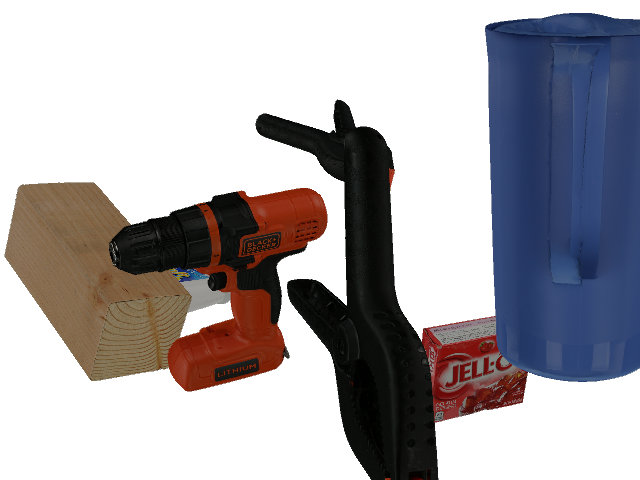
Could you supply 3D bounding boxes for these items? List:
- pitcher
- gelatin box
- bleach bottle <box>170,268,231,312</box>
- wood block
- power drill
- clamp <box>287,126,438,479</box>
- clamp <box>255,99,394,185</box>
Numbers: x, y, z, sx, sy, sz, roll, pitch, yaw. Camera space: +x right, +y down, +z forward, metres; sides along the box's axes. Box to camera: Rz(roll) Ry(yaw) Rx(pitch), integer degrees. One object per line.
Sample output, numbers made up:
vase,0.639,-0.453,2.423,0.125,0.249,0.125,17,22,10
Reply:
pitcher,0.174,-0.029,0.723,0.149,0.243,0.145,-10,18,-27
gelatin box,0.122,0.100,0.842,0.089,0.073,0.030,-8,30,-21
bleach bottle,-0.204,0.064,1.456,0.250,0.068,0.103,-11,26,-44
wood block,-0.223,0.034,1.049,0.090,0.091,0.206,-5,36,-40
power drill,-0.089,0.044,0.907,0.184,0.188,0.057,-11,46,-22
clamp,0.029,0.050,0.613,0.036,0.210,0.165,-2,-43,-19
clamp,0.011,-0.101,1.134,0.120,0.039,0.172,-15,37,-23
